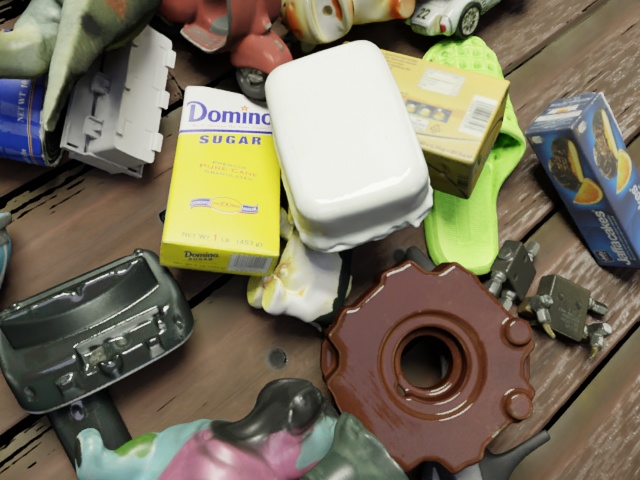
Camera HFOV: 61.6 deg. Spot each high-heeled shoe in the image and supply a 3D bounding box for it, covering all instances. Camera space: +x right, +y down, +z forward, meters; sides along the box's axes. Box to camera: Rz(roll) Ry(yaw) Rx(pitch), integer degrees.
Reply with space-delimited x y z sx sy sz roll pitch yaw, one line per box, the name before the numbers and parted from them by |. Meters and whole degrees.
high-heeled shoe | 0.109 0.140 0.527 0.145 0.086 0.249 -33 70 10

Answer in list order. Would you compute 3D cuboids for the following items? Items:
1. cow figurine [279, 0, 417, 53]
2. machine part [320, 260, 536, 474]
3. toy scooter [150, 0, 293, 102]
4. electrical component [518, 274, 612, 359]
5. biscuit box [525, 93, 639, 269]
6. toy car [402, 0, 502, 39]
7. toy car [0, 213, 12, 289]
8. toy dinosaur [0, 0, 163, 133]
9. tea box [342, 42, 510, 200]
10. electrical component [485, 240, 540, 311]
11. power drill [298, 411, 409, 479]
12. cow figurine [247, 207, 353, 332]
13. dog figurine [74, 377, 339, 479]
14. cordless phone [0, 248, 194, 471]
cow figurine | 0.037 -0.248 0.525 0.195 0.127 0.085 -43 127 -33
machine part | 0.089 0.103 0.453 0.179 0.056 0.179 0 82 0
toy scooter | -0.088 -0.219 0.471 0.184 0.135 0.075 41 57 11
electrical component | 0.269 0.081 0.584 0.102 0.045 0.078 31 74 -9
biscuit box | 0.305 -0.058 0.585 0.059 0.063 0.202 -47 112 -18
toy car | 0.178 -0.289 0.609 0.202 0.056 0.074 -39 50 -20
toy car | -0.303 0.040 0.391 0.162 0.109 0.102 -19 103 -11
toy dinosaur | -0.193 -0.225 0.409 0.192 0.131 0.405 -21 68 -34
tea box | 0.081 -0.117 0.516 0.170 0.068 0.098 23 71 22
electrical component | 0.205 0.031 0.571 0.094 0.021 0.063 -54 130 -19
power drill | -0.025 0.226 0.354 0.207 0.086 0.231 -30 119 -13
cow figurine | 0.000 -0.003 0.505 0.098 0.068 0.167 23 76 -28
dog figurine | -0.071 0.205 0.423 0.219 0.109 0.191 0 105 -32
cordless phone | -0.162 0.113 0.440 0.146 0.089 0.184 -26 99 -20
